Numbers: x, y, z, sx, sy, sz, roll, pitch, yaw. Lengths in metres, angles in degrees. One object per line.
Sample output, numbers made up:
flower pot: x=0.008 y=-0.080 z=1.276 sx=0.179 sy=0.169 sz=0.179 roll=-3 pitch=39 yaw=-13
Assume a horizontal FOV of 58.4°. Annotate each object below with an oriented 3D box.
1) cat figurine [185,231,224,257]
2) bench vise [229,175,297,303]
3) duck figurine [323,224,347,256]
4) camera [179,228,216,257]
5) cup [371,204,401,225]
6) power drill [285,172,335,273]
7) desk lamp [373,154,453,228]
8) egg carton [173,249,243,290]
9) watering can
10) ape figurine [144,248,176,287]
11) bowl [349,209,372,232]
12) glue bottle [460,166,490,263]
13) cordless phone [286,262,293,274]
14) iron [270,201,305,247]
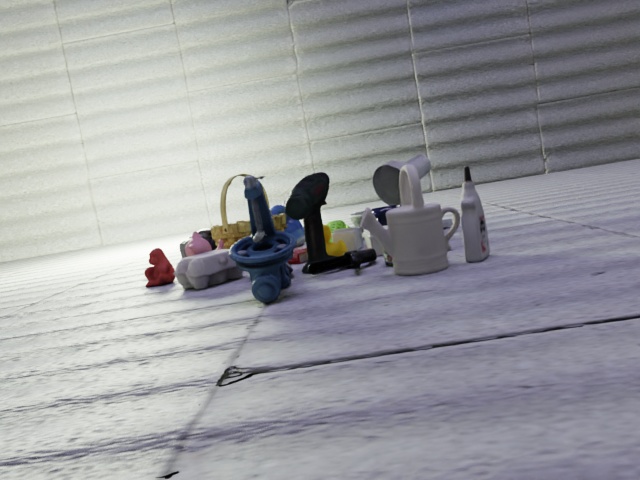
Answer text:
cat figurine: x=-0.275 y=0.034 z=1.386 sx=0.067 sy=0.118 sz=0.128 roll=-4 pitch=8 yaw=38
bench vise: x=-0.114 y=-0.007 z=1.044 sx=0.122 sy=0.220 sz=0.207 roll=-11 pitch=7 yaw=-16
duck figurine: x=0.013 y=0.005 z=1.364 sx=0.104 sy=0.086 sz=0.078 roll=-5 pitch=8 yaw=34
camera: x=-0.323 y=0.015 z=1.702 sx=0.136 sy=0.101 sz=0.143 roll=-5 pitch=8 yaw=34
cup: x=0.170 y=-0.036 z=1.457 sx=0.091 sy=0.095 sz=0.118 roll=-5 pitch=8 yaw=37
power drill: x=-0.010 y=-0.041 z=1.247 sx=0.075 sy=0.208 sz=0.230 roll=-8 pitch=7 yaw=16
desk lamp: x=0.250 y=-0.121 z=1.555 sx=0.117 sy=0.213 sz=0.204 roll=-3 pitch=9 yaw=45
egg carton: x=-0.246 y=0.064 z=1.291 sx=0.107 sy=0.069 sz=0.151 roll=-4 pitch=9 yaw=43
watering can: x=0.162 y=-0.039 z=1.033 sx=0.173 sy=0.194 sz=0.100 roll=-12 pitch=7 yaw=-24
ape figurine: x=-0.396 y=0.065 z=1.406 sx=0.076 sy=0.092 sz=0.077 roll=-13 pitch=7 yaw=-31
bowl: x=0.173 y=-0.052 z=1.686 sx=0.167 sy=0.075 sz=0.167 roll=-9 pitch=6 yaw=1
glue bottle: x=0.279 y=-0.050 z=1.054 sx=0.037 sy=0.173 sz=0.078 roll=-6 pitch=7 yaw=27
cordless phone: x=-0.120 y=-0.009 z=1.230 sx=0.094 sy=0.185 sz=0.147 roll=-11 pitch=7 yaw=-12
iron: x=-0.127 y=-0.040 z=1.726 sx=0.118 sy=0.141 sz=0.259 roll=-8 pitch=7 yaw=14
